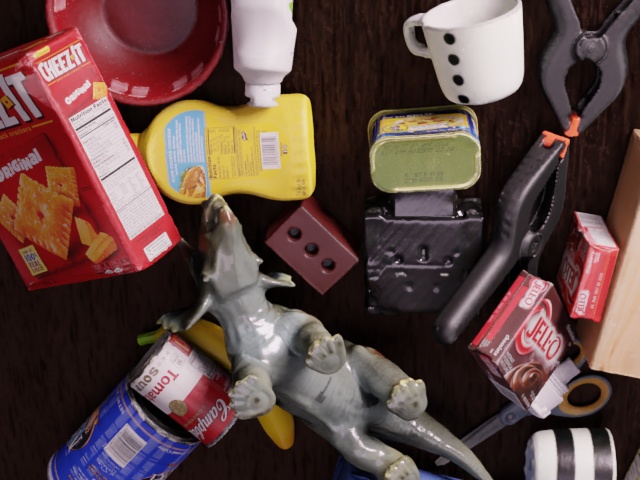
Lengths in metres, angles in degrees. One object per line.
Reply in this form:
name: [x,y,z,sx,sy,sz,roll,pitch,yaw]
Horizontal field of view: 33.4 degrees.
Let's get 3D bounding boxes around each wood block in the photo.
wood block: [0.307,0.015,0.970,0.090,0.090,0.206,11,112,0]

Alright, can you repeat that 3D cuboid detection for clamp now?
clamp: [0.173,0.005,0.965,0.036,0.164,0.210,25,109,35]
clamp: [0.243,-0.176,0.929,0.120,0.039,0.171,1,116,10]

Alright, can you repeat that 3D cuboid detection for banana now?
banana: [-0.089,0.136,1.084,0.197,0.037,0.070,39,128,-9]

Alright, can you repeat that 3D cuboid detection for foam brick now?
foam brick: [-0.007,0.001,1.012,0.078,0.051,0.053,42,108,-11]

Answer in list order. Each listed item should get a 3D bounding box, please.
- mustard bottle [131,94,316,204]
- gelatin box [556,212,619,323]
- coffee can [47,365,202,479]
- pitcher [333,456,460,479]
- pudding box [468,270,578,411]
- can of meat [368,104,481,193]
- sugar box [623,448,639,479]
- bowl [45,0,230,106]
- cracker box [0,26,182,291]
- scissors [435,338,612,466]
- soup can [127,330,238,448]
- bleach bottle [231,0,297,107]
mustard bottle: [-0.102,-0.082,0.983,0.191,0.058,0.096,-3,101,6]
gelatin box: [0.244,0.023,0.979,0.030,0.089,0.073,10,112,0]
coffee can: [-0.195,0.210,1.084,0.102,0.102,0.140,39,109,-11]
pitcher: [0.122,0.307,1.092,0.242,0.149,0.145,12,97,-4]
pudding box: [0.188,0.093,0.978,0.090,0.039,0.113,-52,144,-11]
can of meat: [0.093,-0.081,0.954,0.102,0.084,0.057,-4,111,6]
sugar box: [0.359,0.257,1.087,0.093,0.048,0.176,19,108,-2]
bowl: [-0.156,-0.203,0.942,0.162,0.055,0.162,2,112,4]
cracker box: [-0.244,-0.065,0.963,0.164,0.072,0.213,-9,115,38]
scissors: [0.213,0.182,1.085,0.096,0.016,0.202,33,111,-8]
soup can: [-0.127,0.143,1.035,0.102,0.068,0.069,40,109,-8]
bleach bottle: [-0.047,-0.235,0.891,0.068,0.102,0.251,4,109,6]
